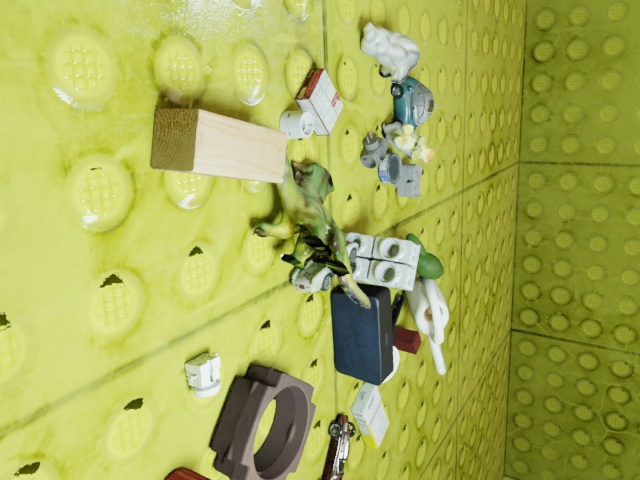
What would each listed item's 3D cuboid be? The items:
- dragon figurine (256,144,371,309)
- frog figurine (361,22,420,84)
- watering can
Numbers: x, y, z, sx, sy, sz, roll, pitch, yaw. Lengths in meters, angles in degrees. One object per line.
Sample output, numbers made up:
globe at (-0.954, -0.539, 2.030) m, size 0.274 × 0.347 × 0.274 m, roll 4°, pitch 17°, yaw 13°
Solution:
dragon figurine at (0.003, -0.052, 1.030) m, size 0.403 × 0.121 × 0.248 m, roll 47°, pitch 42°, yaw -40°
frog figurine at (0.165, -0.472, 1.246) m, size 0.156 × 0.122 × 0.141 m, roll 51°, pitch 20°, yaw -38°
watering can at (0.325, 0.228, 1.548) m, size 0.229 × 0.104 × 0.340 m, roll -101°, pitch 178°, yaw -54°
